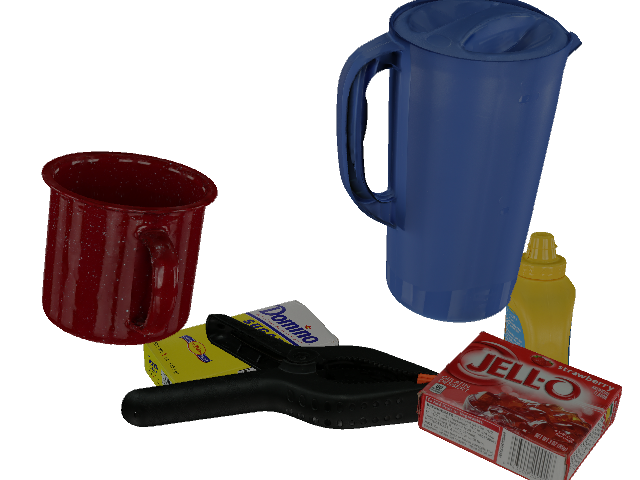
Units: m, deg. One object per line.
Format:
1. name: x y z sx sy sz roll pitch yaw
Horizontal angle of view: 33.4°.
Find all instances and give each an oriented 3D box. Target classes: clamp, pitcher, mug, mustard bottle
1. clamp: -0.017 0.094 0.758 0.210 0.036 0.164 3 19 9
2. pitcher: 0.102 -0.059 0.831 0.149 0.243 0.144 16 35 20
3. mug: -0.101 0.009 0.571 0.093 0.081 0.117 -2 24 -31
4. mustard bottle: 0.181 0.087 0.896 0.058 0.192 0.096 0 16 1

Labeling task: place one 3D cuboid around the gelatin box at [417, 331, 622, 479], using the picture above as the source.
1. gelatin box: 0.109 0.091 0.586 0.089 0.030 0.073 22 35 29

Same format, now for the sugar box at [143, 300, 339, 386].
1. sugar box: -0.079 0.114 1.072 0.176 0.048 0.093 -16 32 -25
